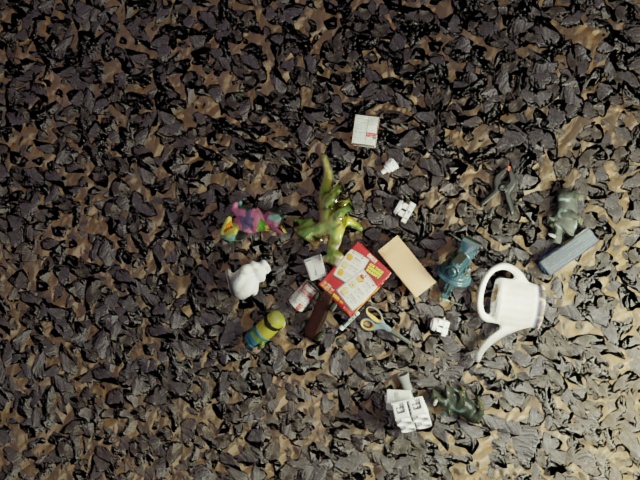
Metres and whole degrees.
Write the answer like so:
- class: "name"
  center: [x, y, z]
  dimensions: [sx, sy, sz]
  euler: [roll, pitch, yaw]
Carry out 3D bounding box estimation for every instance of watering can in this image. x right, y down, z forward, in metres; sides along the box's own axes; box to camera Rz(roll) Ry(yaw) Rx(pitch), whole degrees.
- class: "watering can"
  center: [0.640, 0.254, 1.743]
  dimensions: [0.224, 0.104, 0.348]
  euler: [8, 90, 8]

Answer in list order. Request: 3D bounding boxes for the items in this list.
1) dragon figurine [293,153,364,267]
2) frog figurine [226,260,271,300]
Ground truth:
- class: "dragon figurine"
  center: [0.006, -0.093, 1.854]
  dimensions: [0.242, 0.121, 0.417]
  euler: [-29, 68, 10]
- class: "frog figurine"
  center: [-0.254, 0.145, 1.878]
  dimensions: [0.159, 0.125, 0.134]
  euler: [-13, 120, -1]
